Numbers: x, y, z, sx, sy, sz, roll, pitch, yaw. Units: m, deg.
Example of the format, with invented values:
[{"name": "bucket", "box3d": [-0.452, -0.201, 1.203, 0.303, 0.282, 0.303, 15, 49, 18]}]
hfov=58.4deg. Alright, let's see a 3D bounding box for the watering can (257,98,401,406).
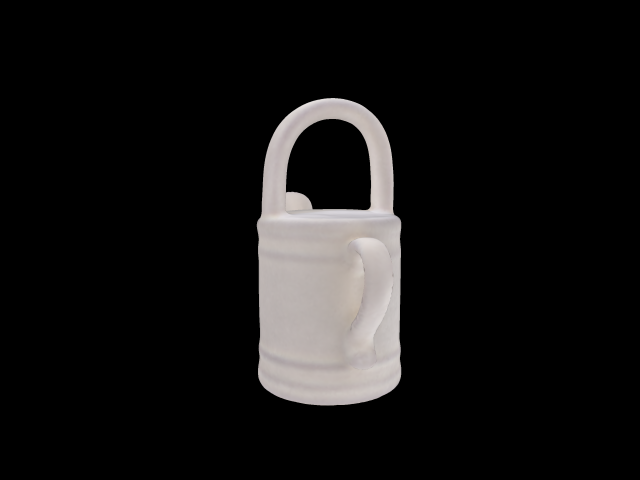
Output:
[{"name": "watering can", "box3d": [0.002, 0.002, 0.399, 0.101, 0.194, 0.172, -6, 9, -42]}]
